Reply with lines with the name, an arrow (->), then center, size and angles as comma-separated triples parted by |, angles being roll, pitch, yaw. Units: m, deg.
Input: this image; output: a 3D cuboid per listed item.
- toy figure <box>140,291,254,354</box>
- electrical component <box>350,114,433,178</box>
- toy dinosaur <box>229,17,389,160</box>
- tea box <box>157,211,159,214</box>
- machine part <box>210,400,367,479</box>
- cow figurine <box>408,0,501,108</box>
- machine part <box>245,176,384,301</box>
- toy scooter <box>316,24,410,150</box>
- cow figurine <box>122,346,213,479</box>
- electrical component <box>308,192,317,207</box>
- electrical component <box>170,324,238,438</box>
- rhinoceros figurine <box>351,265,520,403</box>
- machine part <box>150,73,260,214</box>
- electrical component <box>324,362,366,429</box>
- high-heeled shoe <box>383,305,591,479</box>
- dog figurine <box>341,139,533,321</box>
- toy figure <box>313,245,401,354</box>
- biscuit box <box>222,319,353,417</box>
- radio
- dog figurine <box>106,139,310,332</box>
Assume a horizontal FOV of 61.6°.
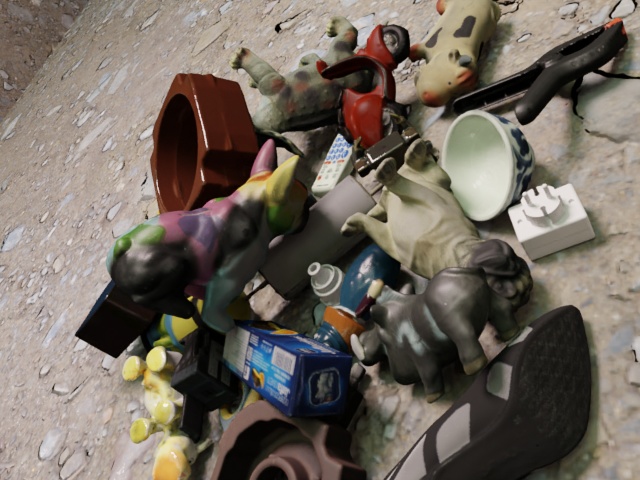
toy figure -> -0.173, 0.115, 0.737 | 0.180, 0.089, 0.082 | -16, 56, 27
electrical component -> 0.092, -0.119, 0.716 | 0.102, 0.078, 0.045 | -35, 59, 15
toy dinosaur -> -0.002, -0.236, 0.861 | 0.405, 0.131, 0.192 | -29, 76, -15
tea box -> -0.191, -0.075, 0.930 | 0.170, 0.068, 0.098 | -11, 51, 35
machine part -> -0.037, 0.247, 0.522 | 0.179, 0.056, 0.179 | -20, 54, 31
cow figurine -> 0.194, -0.265, 0.759 | 0.127, 0.085, 0.195 | 8, 62, 51
machine part -> -0.001, -0.002, 0.696 | 0.243, 0.079, 0.079 | -41, 40, 1
toy scooter -> 0.058, -0.211, 0.769 | 0.135, 0.075, 0.183 | 2, 93, 17
cow figurine -> -0.181, 0.220, 0.667 | 0.068, 0.098, 0.167 | -28, 62, 15
electrical component -> -0.064, -0.020, 0.785 | 0.134, 0.058, 0.115 | -49, 42, -5
electrical component -> -0.140, 0.171, 0.649 | 0.048, 0.074, 0.119 | -33, 30, 20
rhinoceros figurine -> 0.095, 0.088, 0.505 | 0.073, 0.112, 0.190 | -33, -10, -33
machine part -> -0.170, -0.119, 0.775 | 0.201, 0.087, 0.201 | -46, 55, 45
electrical component -> 0.012, 0.171, 0.584 | 0.063, 0.021, 0.094 | 19, 75, 47
high-heeled shoe -> 0.140, 0.162, 0.474 | 0.249, 0.086, 0.145 | -46, 4, -30
dog figurine -> 0.144, -0.005, 0.584 | 0.172, 0.191, 0.121 | -38, -19, -48
toy figure -> 0.038, 0.079, 0.614 | 0.058, 0.064, 0.154 | 30, 82, 11
biscuit box -> -0.043, 0.131, 0.581 | 0.203, 0.063, 0.059 | 6, 87, 61
radio -> -0.272, 0.060, 0.820 | 0.131, 0.073, 0.230 | -43, 19, 33
dog figurine -> -0.112, -0.021, 0.610 | 0.219, 0.191, 0.109 | -60, 36, 5
